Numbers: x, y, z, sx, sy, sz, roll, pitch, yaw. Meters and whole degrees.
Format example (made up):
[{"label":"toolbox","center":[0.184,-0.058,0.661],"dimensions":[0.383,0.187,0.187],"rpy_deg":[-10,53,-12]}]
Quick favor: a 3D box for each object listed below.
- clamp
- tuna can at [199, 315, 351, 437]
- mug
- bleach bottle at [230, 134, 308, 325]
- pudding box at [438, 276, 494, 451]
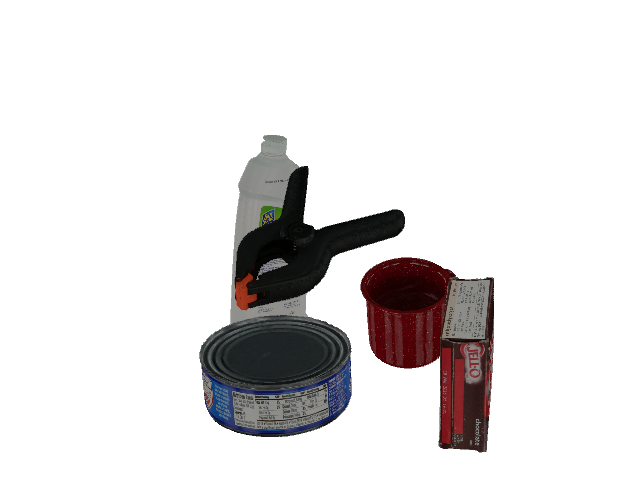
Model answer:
[{"label":"clamp","center":[-0.023,-0.005,0.931],"dimensions":[0.171,0.039,0.120],"rpy_deg":[-32,46,-33]},{"label":"tuna can","center":[-0.025,0.076,0.606],"dimensions":[0.086,0.034,0.086],"rpy_deg":[-2,22,1]},{"label":"mug","center":[0.098,0.072,1.105],"dimensions":[0.117,0.081,0.093],"rpy_deg":[-31,43,-32]},{"label":"bleach bottle","center":[-0.057,-0.006,1.323],"dimensions":[0.102,0.251,0.068],"rpy_deg":[-9,24,-34]},{"label":"pudding box","center":[0.109,0.088,0.790],"dimensions":[0.039,0.090,0.113],"rpy_deg":[2,22,8]}]
